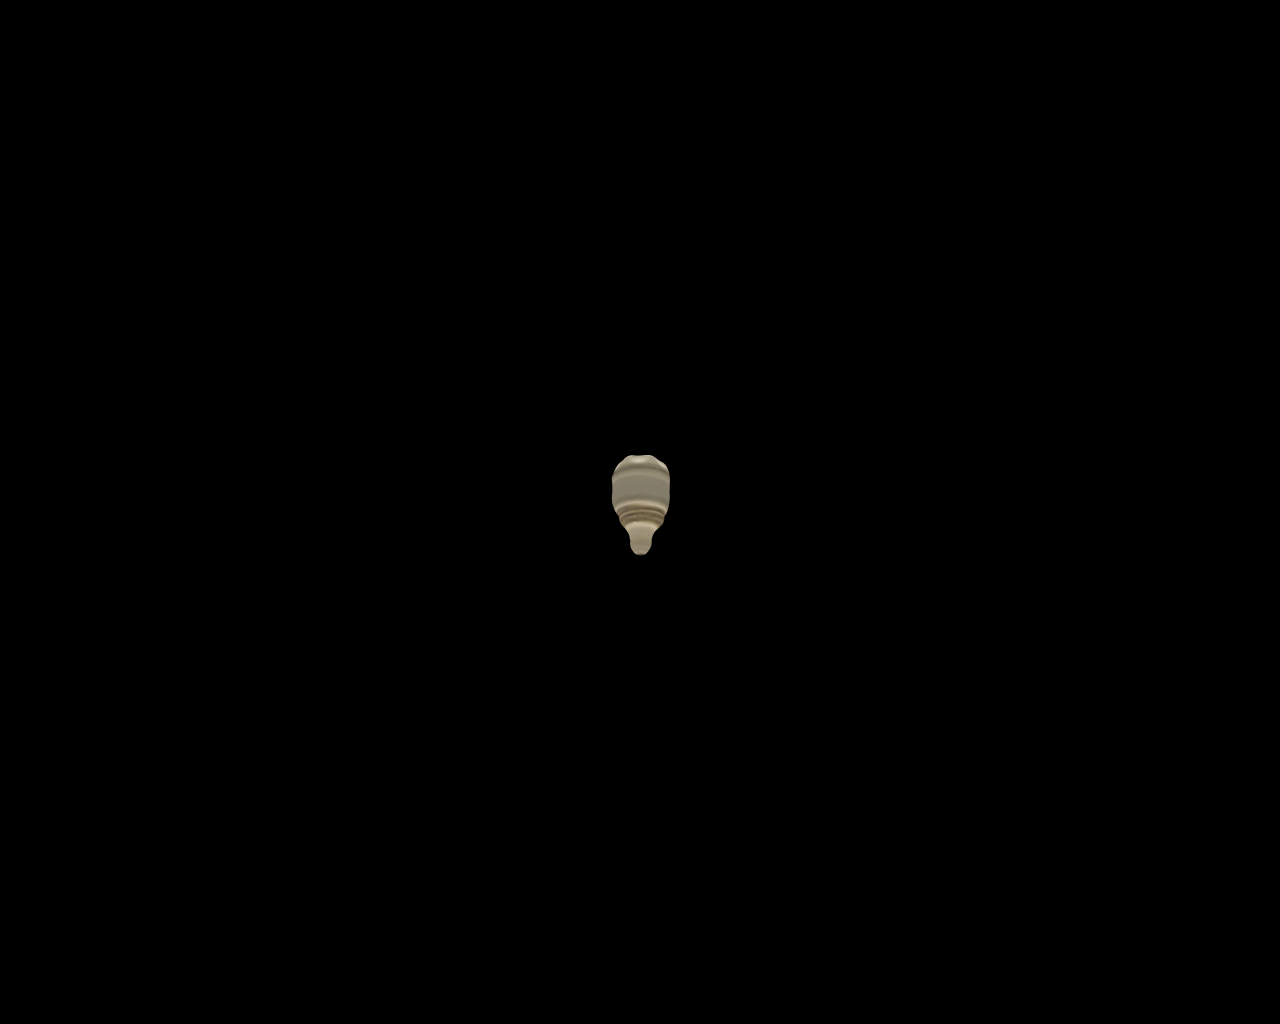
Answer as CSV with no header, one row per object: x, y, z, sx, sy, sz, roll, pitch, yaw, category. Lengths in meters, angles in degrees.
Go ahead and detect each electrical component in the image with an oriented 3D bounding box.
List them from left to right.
0.001,-0.003,0.650,0.035,0.061,0.035,0,-22,0,electrical component
